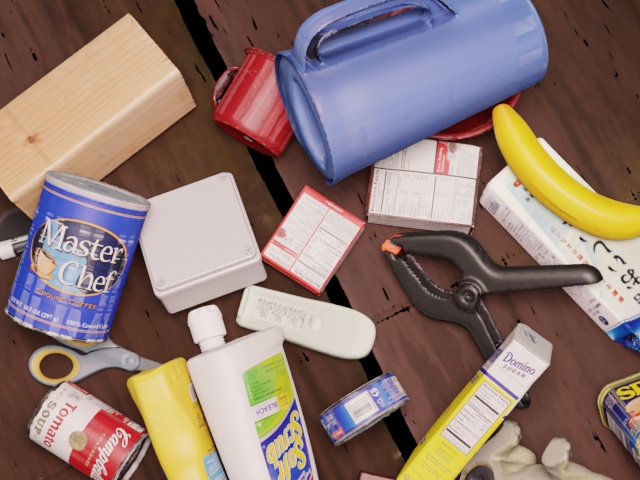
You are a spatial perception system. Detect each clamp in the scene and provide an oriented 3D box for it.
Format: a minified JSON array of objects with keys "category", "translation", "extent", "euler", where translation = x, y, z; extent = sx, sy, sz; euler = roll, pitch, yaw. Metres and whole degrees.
[{"category":"clamp","translation":[0.152,0.062,1.052],"extent":[0.210,0.036,0.165],"euler":[25,112,19]}]

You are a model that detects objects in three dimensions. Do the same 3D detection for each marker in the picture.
[{"category":"marker","translation":[-0.272,-0.005,1.103],"extent":[0.121,0.020,0.020],"euler":[-16,78,-2]}]

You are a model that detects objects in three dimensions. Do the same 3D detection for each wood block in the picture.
[{"category":"wood block","translation":[-0.240,-0.122,1.086],"extent":[0.206,0.090,0.091],"euler":[-38,74,-6]}]

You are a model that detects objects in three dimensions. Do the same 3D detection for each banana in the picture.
[{"category":"banana","translation":[0.236,-0.054,1.015],"extent":[0.198,0.037,0.069],"euler":[33,64,7]}]

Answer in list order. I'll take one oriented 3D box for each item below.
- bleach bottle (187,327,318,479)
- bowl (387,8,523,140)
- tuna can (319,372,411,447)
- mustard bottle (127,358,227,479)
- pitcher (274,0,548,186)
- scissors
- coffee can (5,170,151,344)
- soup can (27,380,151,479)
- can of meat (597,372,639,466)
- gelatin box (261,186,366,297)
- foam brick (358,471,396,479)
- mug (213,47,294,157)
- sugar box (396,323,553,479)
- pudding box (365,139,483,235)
[{"category":"bleach bottle","translation":[-0.042,0.216,1.019],"extent":[0.068,0.102,0.251],"euler":[-21,88,38]},{"category":"bowl","translation":[0.131,-0.174,1.109],"extent":[0.162,0.055,0.162],"euler":[0,78,2]},{"category":"tuna can","translation":[0.042,0.162,1.026],"extent":[0.086,0.086,0.034],"euler":[-31,78,-5]},{"category":"mustard bottle","translation":[-0.122,0.210,1.013],"extent":[0.058,0.096,0.191],"euler":[-22,87,-1]},{"category":"pitcher","translation":[0.086,-0.163,1.002],"extent":[0.242,0.149,0.145],"euler":[-24,93,-10]},{"category":"scissors","translation":[-0.207,0.135,1.074],"extent":[0.202,0.016,0.096],"euler":[33,83,8]},{"category":"coffee can","translation":[-0.231,0.015,1.021],"extent":[0.103,0.102,0.140],"euler":[19,96,5]},{"category":"soup can","translation":[-0.223,0.190,1.037],"extent":[0.102,0.068,0.068],"euler":[31,81,8]},{"category":"can of meat","translation":[0.328,0.167,1.010],"extent":[0.102,0.084,0.057],"euler":[-20,116,-2]},{"category":"gelatin box","translation":[-0.007,0.001,1.089],"extent":[0.073,0.030,0.089],"euler":[32,84,7]},{"category":"foam brick","translation":[0.056,0.265,1.022],"extent":[0.053,0.051,0.078],"euler":[12,79,3]},{"category":"mug","translation":[-0.065,-0.143,1.097],"extent":[0.117,0.093,0.081],"euler":[27,85,33]},{"category":"sugar box","translation":[0.144,0.160,0.991],"extent":[0.048,0.093,0.176],"euler":[36,102,8]},{"category":"pudding box","translation":[0.106,-0.057,1.094],"extent":[0.113,0.039,0.090],"euler":[7,79,5]}]
